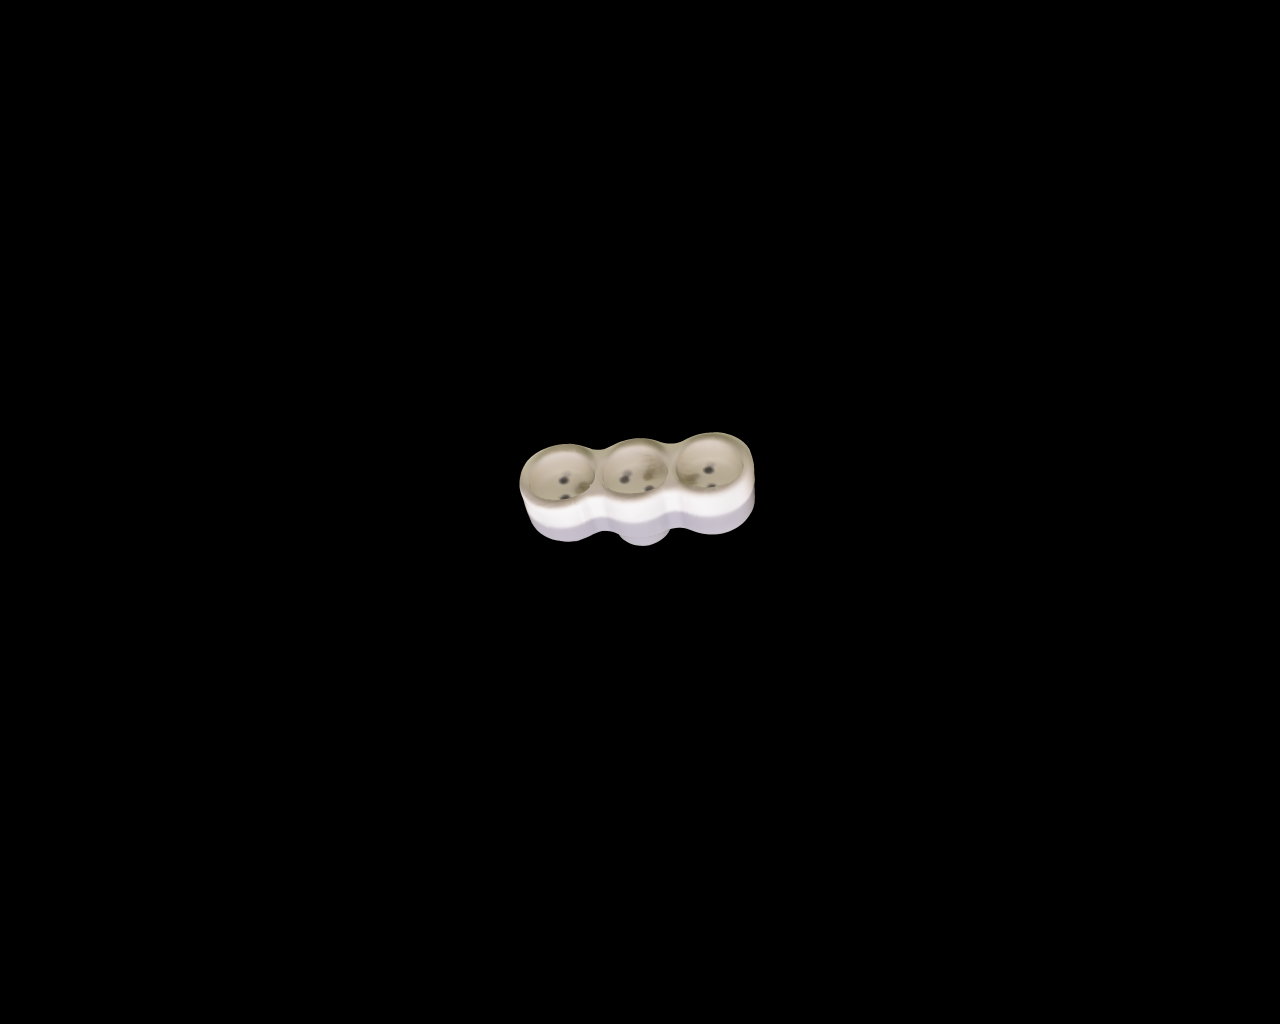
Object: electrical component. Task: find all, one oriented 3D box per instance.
[{"bbox_3d":[0.001,-0.003,0.650,0.138,0.052,0.073,-4,-39,4],"label":"electrical component"}]
